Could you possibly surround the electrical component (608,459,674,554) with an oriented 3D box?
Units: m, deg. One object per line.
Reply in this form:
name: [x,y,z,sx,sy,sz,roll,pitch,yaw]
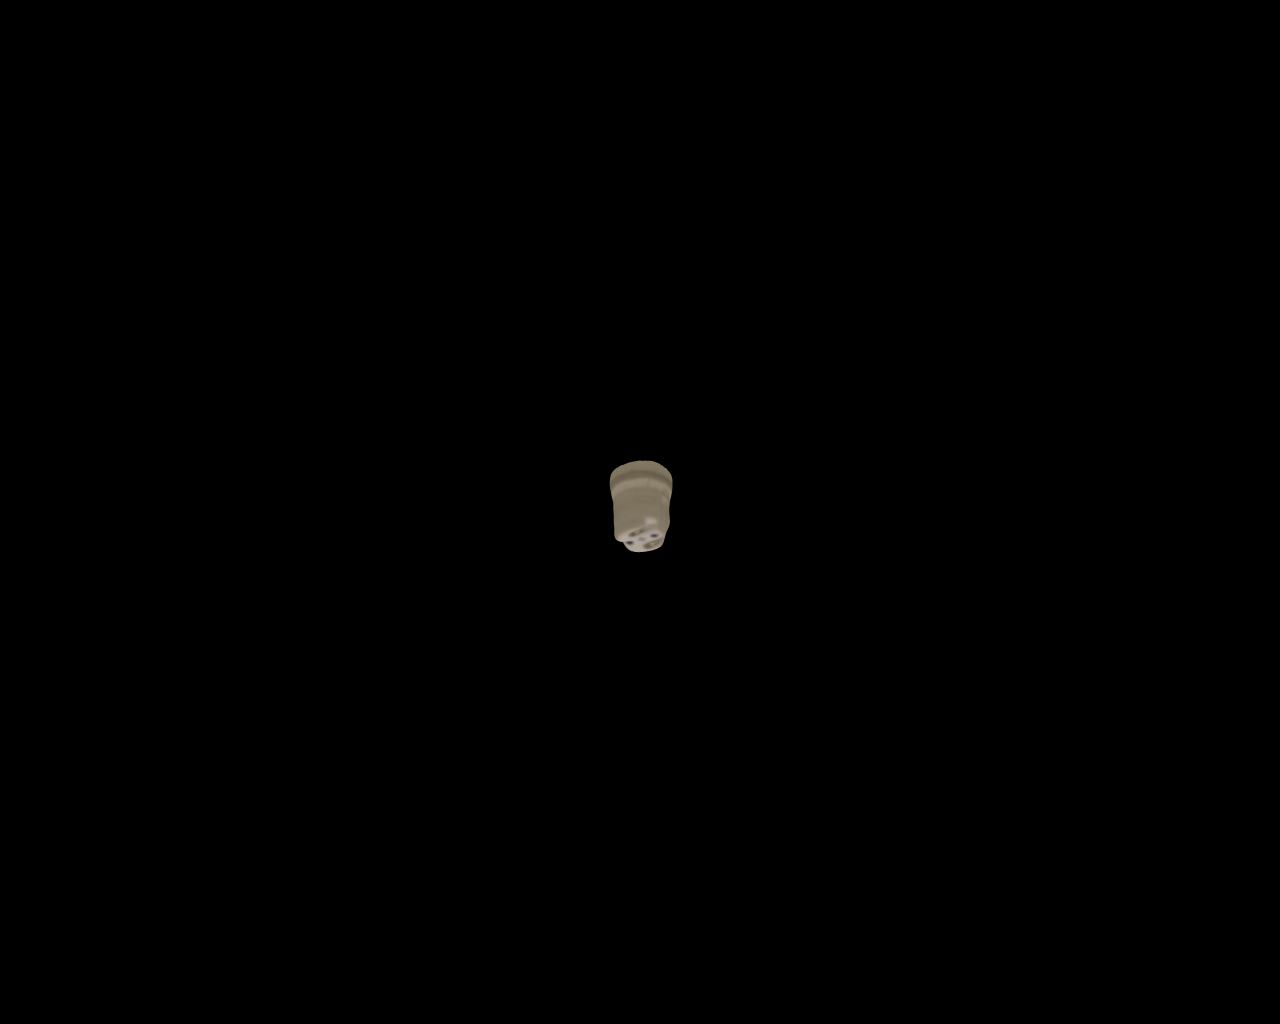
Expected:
electrical component: [0.001,-0.003,0.650,0.040,0.046,0.040,0,-29,0]
